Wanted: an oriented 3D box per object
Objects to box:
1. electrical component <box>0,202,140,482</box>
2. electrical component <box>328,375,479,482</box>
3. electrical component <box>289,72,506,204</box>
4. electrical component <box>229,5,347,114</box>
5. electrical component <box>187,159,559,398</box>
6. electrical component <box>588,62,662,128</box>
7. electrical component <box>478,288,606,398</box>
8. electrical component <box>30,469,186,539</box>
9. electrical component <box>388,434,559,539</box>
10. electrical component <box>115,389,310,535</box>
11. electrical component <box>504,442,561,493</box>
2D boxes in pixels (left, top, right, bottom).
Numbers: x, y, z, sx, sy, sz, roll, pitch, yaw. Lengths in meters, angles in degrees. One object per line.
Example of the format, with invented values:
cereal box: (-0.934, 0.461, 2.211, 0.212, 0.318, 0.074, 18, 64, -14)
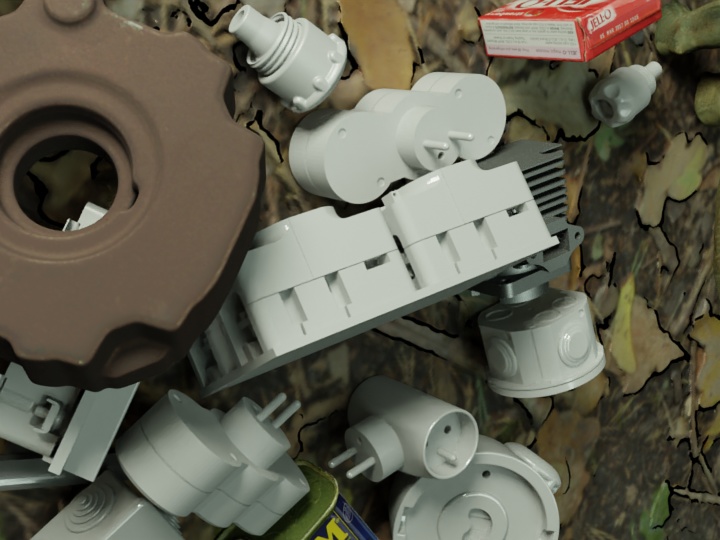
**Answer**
electrical component: (-0.133, 0.033, 0.531, 0.063, 0.079, 0.121, 25, 84, -8)
electrical component: (0.018, 0.103, 0.654, 0.079, 0.077, 0.043, -27, 116, -29)
electrical component: (0.034, -0.078, 0.628, 0.138, 0.074, 0.052, -23, 113, -31)
electrical component: (-0.042, -0.118, 0.583, 0.062, 0.048, 0.048, 32, 80, -30)
electrical component: (0.000, 0.000, 0.590, 0.186, 0.105, 0.060, -20, 84, -32)
electrical component: (0.191, -0.128, 0.759, 0.061, 0.035, 0.035, -38, 120, -27)
electrical component: (0.120, 0.049, 0.718, 0.080, 0.080, 0.051, -25, 109, -30)
electrical component: (-0.133, 0.166, 0.568, 0.100, 0.048, 0.099, -43, 127, -16)
electrical component: (0.070, 0.160, 0.707, 0.108, 0.060, 0.108, -2, 102, -8)
electrical component: (-0.062, 0.093, 0.572, 0.074, 0.052, 0.138, -43, 151, 2)
electrical component: (0.107, 0.156, 0.756, 0.048, 0.048, 0.062, 39, 86, -36)
